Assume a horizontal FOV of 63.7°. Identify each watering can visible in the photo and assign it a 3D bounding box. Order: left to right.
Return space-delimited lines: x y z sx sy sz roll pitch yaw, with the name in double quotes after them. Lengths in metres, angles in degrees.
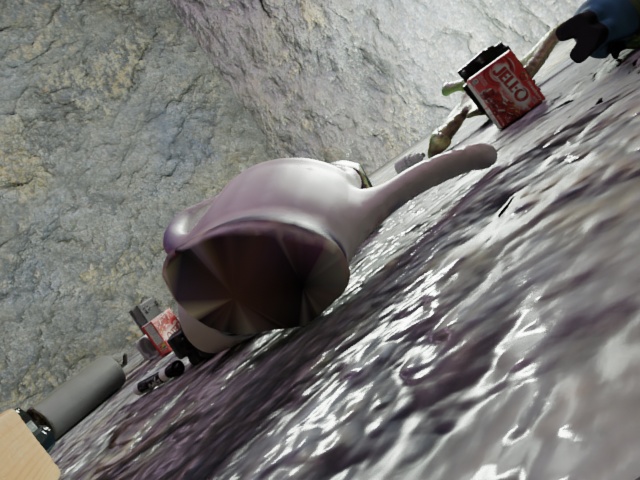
0.001 -0.021 0.481 0.347 0.102 0.229 -10 28 13 "watering can"

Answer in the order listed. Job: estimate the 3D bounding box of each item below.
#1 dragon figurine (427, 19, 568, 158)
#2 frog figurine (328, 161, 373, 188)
0.375 -0.304 1.033 0.405 0.121 0.248 -36 20 25 "dragon figurine"
0.002 -0.036 0.715 0.159 0.121 0.140 -24 25 10 "frog figurine"
